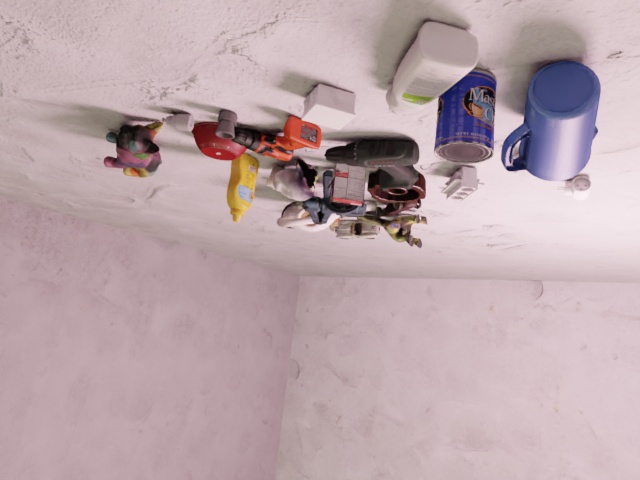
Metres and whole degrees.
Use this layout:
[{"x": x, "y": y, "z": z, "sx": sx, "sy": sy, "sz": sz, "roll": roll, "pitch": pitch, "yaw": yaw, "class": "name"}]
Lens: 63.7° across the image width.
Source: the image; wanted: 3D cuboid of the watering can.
[{"x": 0.005, "y": -0.090, "z": 1.791, "sx": 0.349, "sy": 0.103, "sz": 0.225, "roll": -12, "pitch": -169, "yaw": -23, "class": "watering can"}]

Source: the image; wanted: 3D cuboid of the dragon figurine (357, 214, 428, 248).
[{"x": 0.242, "y": -0.052, "z": 1.870, "sx": 0.243, "sy": 0.122, "sz": 0.408, "roll": 10, "pitch": 179, "yaw": 33, "class": "dragon figurine"}]

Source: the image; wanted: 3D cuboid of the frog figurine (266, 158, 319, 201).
[{"x": -0.095, "y": -0.164, "z": 1.493, "sx": 0.158, "sy": 0.123, "sz": 0.138, "roll": -14, "pitch": 178, "yaw": 30, "class": "frog figurine"}]
